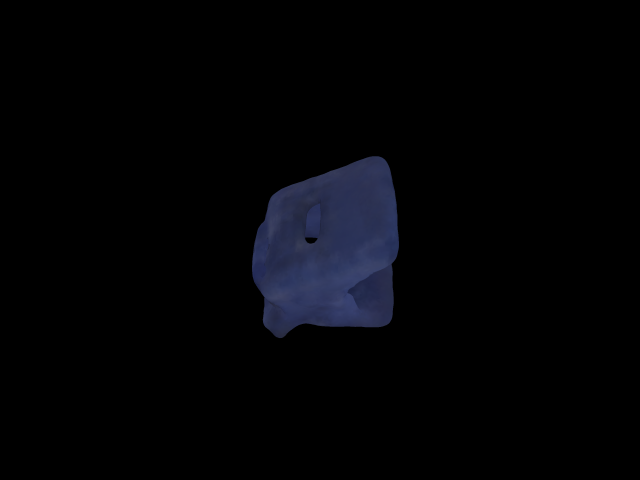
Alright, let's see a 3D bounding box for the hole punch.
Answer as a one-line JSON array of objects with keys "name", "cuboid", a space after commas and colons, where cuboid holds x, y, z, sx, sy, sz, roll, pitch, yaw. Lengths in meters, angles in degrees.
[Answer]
[{"name": "hole punch", "cuboid": [0.004, 0.001, 0.400, 0.101, 0.091, 0.108, 0, 46, 0]}]
